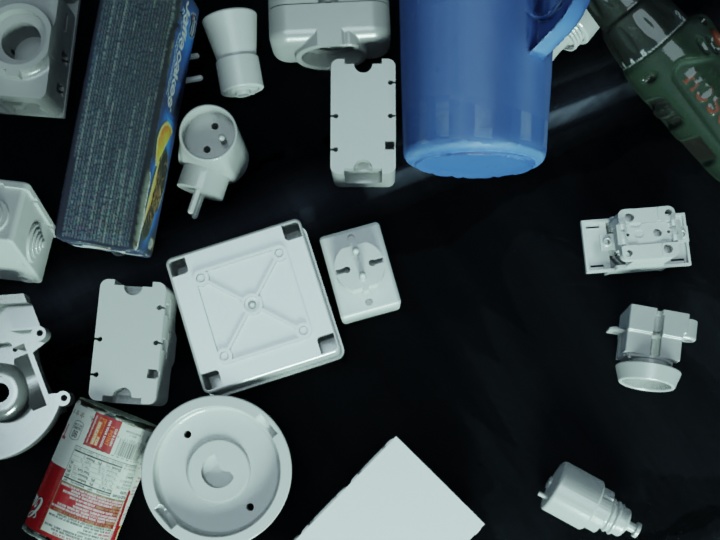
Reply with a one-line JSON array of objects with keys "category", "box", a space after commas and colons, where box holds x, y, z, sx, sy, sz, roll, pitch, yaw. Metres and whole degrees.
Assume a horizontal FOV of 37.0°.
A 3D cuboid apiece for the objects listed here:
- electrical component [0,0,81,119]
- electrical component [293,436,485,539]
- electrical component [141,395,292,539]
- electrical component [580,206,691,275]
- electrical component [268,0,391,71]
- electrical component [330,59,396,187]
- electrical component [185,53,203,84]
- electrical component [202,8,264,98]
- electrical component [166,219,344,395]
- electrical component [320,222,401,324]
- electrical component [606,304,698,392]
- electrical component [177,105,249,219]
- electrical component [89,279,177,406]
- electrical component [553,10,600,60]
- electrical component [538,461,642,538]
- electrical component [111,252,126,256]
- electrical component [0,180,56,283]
[{"category": "electrical component", "box": [-0.285, -0.223, 0.860, 0.105, 0.060, 0.186, 4, 81, 2]}, {"category": "electrical component", "box": [0.005, 0.206, 0.785, 0.089, 0.061, 0.150, 44, 84, 7]}, {"category": "electrical component", "box": [-0.102, 0.148, 0.796, 0.108, 0.060, 0.108, 0, 81, 1]}, {"category": "electrical component", "box": [0.213, -0.023, 0.818, 0.081, 0.064, 0.042, -5, 80, 0]}, {"category": "electrical component", "box": [-0.024, -0.196, 0.855, 0.095, 0.053, 0.059, -3, 81, 1]}, {"category": "electrical component", "box": [0.003, -0.112, 0.840, 0.050, 0.055, 0.089, 0, 82, 1]}, {"category": "electrical component", "box": [-0.164, -0.155, 0.854, 0.077, 0.047, 0.065, -10, 81, -1]}, {"category": "electrical component", "box": [-0.099, -0.171, 0.859, 0.044, 0.044, 0.065, -11, 85, -1]}, {"category": "electrical component", "box": [-0.079, 0.030, 0.818, 0.109, 0.056, 0.108, -18, 81, -2]}, {"category": "electrical component", "box": [0.000, 0.000, 0.811, 0.047, 0.076, 0.065, -15, 81, -1]}, {"category": "electrical component", "box": [0.220, 0.060, 0.814, 0.066, 0.048, 0.055, 10, 73, 3]}, {"category": "electrical component", "box": [-0.117, -0.078, 0.825, 0.044, 0.077, 0.079, 17, 82, 3]}, {"category": "electrical component", "box": [-0.170, 0.056, 0.815, 0.050, 0.055, 0.089, 4, 81, 2]}, {"category": "electrical component", "box": [0.165, -0.195, 0.857, 0.043, 0.043, 0.062, 38, 85, 7]}, {"category": "electrical component", "box": [0.171, 0.174, 0.798, 0.078, 0.040, 0.040, 28, 82, 5]}, {"category": "electrical component", "box": [-0.194, -0.040, 0.840, 0.046, 0.040, 0.040, 38, 83, 13]}, {"category": "electrical component", "box": [-0.286, -0.030, 0.810, 0.100, 0.099, 0.048, 7, 68, 2]}]
